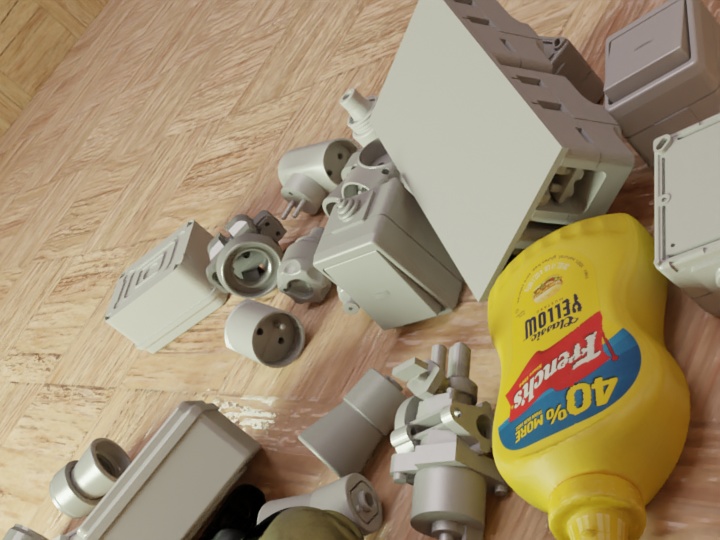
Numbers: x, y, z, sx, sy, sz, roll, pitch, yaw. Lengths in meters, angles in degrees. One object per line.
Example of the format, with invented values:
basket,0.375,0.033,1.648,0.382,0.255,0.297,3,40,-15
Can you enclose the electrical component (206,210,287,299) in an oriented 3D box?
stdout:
electrical component,-0.095,-0.009,0.918,0.078,0.058,0.057,-46,23,5

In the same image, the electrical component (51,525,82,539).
electrical component,-0.191,0.226,0.736,0.062,0.061,0.096,-32,30,29

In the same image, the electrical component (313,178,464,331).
electrical component,0.016,-0.010,0.701,0.062,0.096,0.061,-19,41,44

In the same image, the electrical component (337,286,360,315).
electrical component,0.000,0.000,0.777,0.040,0.040,0.078,-29,32,34

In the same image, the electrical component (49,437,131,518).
electrical component,-0.219,0.170,0.875,0.055,0.045,0.045,-40,27,17

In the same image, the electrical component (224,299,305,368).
electrical component,-0.079,0.047,0.830,0.043,0.043,0.081,-54,27,-12

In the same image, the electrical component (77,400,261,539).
electrical component,-0.120,0.142,0.702,0.108,0.056,0.108,-51,-3,-6

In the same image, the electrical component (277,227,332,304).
electrical component,-0.038,-0.007,0.843,0.043,0.043,0.062,-26,32,38

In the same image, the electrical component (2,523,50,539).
electrical component,-0.276,0.239,0.867,0.045,0.045,0.055,-11,44,51

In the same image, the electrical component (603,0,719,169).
electrical component,0.183,-0.119,0.636,0.062,0.061,0.096,-29,32,34

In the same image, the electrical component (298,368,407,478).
electrical component,0.000,0.092,0.651,0.065,0.044,0.044,-47,25,-9

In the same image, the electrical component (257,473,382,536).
electrical component,-0.020,0.142,0.614,0.065,0.044,0.044,-29,32,25

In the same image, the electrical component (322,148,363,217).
electrical component,0.002,-0.063,0.856,0.045,0.045,0.055,-7,47,53

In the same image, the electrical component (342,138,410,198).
electrical component,0.039,-0.071,0.806,0.079,0.044,0.077,13,51,42

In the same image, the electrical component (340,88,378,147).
electrical component,0.010,-0.127,0.911,0.043,0.062,0.043,-36,28,23

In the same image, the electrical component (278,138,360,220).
electrical component,-0.044,-0.076,0.945,0.077,0.043,0.079,-3,51,56

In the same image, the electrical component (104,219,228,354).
electrical component,-0.176,0.017,1.004,0.113,0.057,0.078,-34,29,27

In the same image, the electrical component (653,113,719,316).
electrical component,0.182,-0.023,0.512,0.062,0.061,0.096,-24,43,40

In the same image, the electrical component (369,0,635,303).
electrical component,0.081,-0.080,0.652,0.105,0.060,0.186,-66,34,33

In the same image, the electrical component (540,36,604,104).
electrical component,0.121,-0.119,0.740,0.061,0.061,0.096,-54,33,-7
